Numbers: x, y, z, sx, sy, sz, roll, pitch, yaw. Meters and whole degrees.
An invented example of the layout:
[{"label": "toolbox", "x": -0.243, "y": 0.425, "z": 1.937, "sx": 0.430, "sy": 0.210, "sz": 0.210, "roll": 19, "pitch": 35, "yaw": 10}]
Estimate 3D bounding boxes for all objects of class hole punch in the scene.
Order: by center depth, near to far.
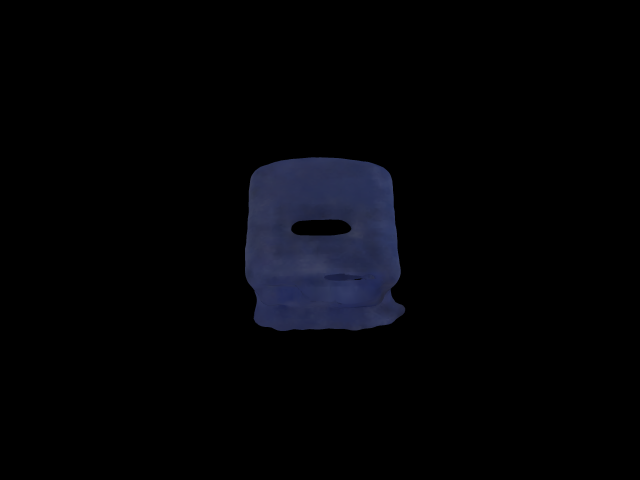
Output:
[{"label": "hole punch", "x": 0.004, "y": 0.001, "z": 0.400, "sx": 0.108, "sy": 0.091, "sz": 0.101, "roll": -1, "pitch": 34, "yaw": -2}]
